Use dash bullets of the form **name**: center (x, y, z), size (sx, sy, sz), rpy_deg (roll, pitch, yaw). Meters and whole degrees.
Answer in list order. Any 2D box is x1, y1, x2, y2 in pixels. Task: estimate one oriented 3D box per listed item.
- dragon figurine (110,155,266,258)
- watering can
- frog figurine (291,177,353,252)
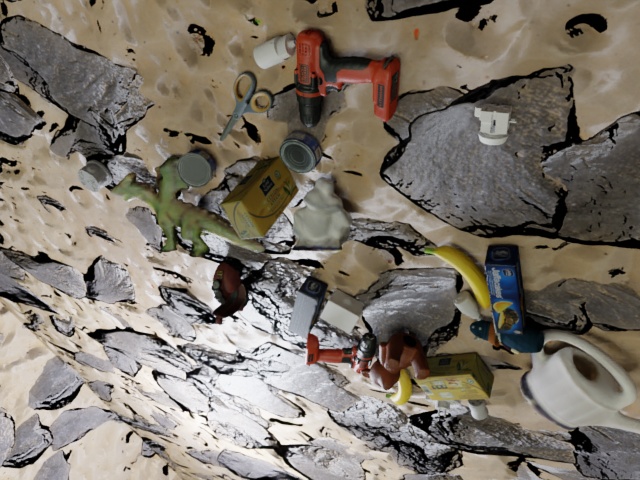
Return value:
- **dragon figurine**: center (-0.334, -0.091, 1.289), size (0.410, 0.125, 0.237), rpy_deg (5, 123, 16)
- **watering can**: center (0.577, 0.341, 1.088), size (0.350, 0.105, 0.219), rpy_deg (46, 139, 15)
- **frog figurine**: center (0.003, -0.056, 1.123), size (0.137, 0.123, 0.159), rpy_deg (4, 95, 39)
